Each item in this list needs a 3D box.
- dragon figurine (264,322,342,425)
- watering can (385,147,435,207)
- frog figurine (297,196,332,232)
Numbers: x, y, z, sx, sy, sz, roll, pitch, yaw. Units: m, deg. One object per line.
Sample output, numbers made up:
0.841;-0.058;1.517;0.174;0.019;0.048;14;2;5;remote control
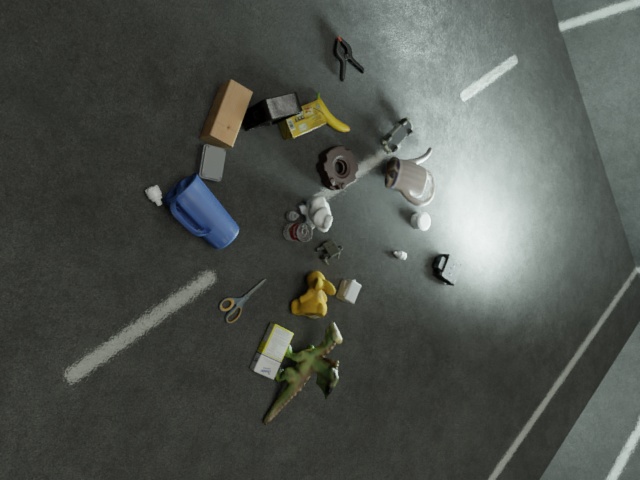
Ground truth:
-0.039;0.479;1.802;0.120;0.242;0.416;37;67;-34;dragon figurine
0.384;-0.291;2.177;0.224;0.102;0.356;19;53;-11;watering can
0.006;-0.095;1.891;0.123;0.159;0.137;-10;96;-36;frog figurine
